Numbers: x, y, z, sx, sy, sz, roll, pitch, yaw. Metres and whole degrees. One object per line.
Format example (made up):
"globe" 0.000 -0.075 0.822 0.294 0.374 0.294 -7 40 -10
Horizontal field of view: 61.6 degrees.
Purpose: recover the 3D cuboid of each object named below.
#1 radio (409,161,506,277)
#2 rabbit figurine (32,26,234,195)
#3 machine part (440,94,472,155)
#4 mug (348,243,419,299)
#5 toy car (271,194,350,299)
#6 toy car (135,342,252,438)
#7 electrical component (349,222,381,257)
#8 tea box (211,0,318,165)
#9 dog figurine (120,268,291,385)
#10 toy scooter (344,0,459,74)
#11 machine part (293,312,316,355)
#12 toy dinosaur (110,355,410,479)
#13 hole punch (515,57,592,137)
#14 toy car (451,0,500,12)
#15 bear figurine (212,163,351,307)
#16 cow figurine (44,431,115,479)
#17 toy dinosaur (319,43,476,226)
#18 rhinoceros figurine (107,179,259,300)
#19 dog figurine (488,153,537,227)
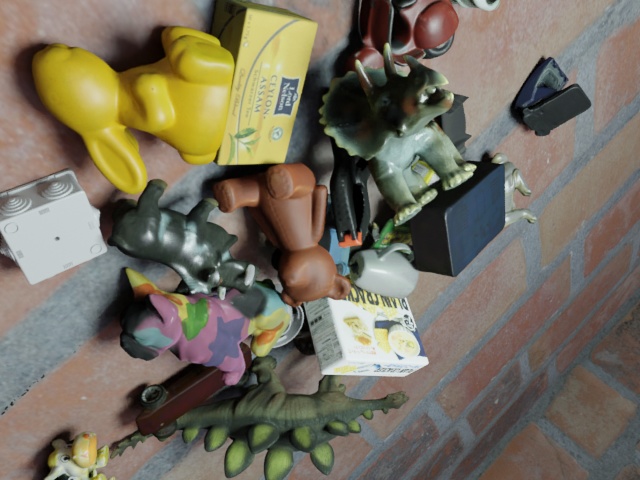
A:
"radio" 0.243 -0.040 0.924 0.229 0.073 0.131 -34 123 -40
"rabbit figurine" -0.183 -0.135 0.523 0.173 0.122 0.162 1 128 -28
"machine part" 0.223 -0.185 0.920 0.084 0.039 0.138 -31 140 -14
"mug" 0.108 0.048 0.907 0.107 0.081 0.109 9 137 -31
"toy car" -0.002 -0.002 0.808 0.103 0.109 0.161 -33 135 -65
"toy car" -0.193 0.222 0.829 0.202 0.053 0.089 -31 137 -29
"electrical component" 0.052 -0.002 0.892 0.102 0.045 0.078 -4 121 -44
"tea box" -0.076 -0.174 0.608 0.098 0.068 0.169 -10 126 -39
"dog figurine" -0.158 0.094 0.718 0.191 0.109 0.219 -46 138 -9
"toy scooter" 0.103 -0.282 0.693 0.184 0.075 0.135 -34 140 -13
"machine part" 0.034 0.167 0.988 0.243 0.079 0.079 4 117 -47
"toy dinosaur" -0.084 0.288 0.875 0.472 0.199 0.104 -4 117 -4
"hole punch" 0.437 -0.273 1.034 0.116 0.092 0.142 -34 153 29
"toy car" 0.172 -0.356 0.699 0.201 0.074 0.056 18 104 -50
"bear figurine" -0.042 0.002 0.700 0.132 0.120 0.195 -22 103 -62
"cow figurine" -0.346 0.328 0.751 0.098 0.068 0.167 0 125 -9
"toy dinosaur" 0.107 -0.135 0.718 0.131 0.192 0.405 -33 180 12
"rhinoceros figurine" -0.151 0.008 0.630 0.073 0.112 0.190 -30 140 30
"dog figurine" 0.307 -0.063 1.066 0.191 0.121 0.172 -26 104 -3
